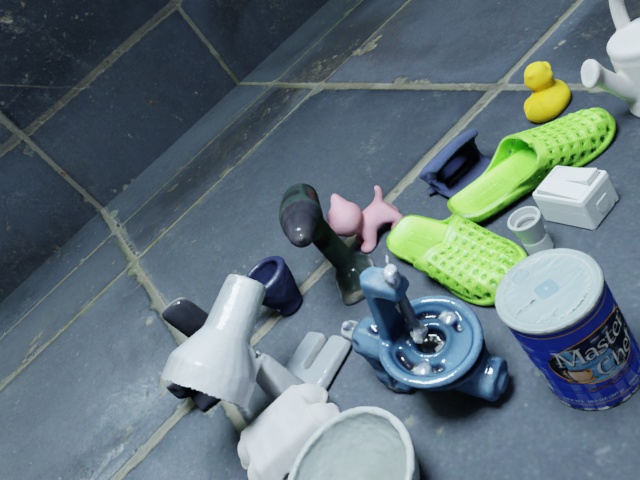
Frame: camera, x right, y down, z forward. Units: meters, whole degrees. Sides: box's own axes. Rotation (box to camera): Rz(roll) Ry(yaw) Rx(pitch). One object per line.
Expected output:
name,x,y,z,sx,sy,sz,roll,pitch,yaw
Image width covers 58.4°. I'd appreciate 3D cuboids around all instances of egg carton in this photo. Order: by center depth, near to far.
egg carton,-0.038,0.263,0.759,0.150,0.070,0.107,-43,29,-5

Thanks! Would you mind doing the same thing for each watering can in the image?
watering can,0.450,-0.268,0.795,0.173,0.194,0.100,-47,30,-12

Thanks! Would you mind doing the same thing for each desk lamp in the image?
desk lamp,-0.091,0.163,0.810,0.117,0.214,0.203,-1,47,49

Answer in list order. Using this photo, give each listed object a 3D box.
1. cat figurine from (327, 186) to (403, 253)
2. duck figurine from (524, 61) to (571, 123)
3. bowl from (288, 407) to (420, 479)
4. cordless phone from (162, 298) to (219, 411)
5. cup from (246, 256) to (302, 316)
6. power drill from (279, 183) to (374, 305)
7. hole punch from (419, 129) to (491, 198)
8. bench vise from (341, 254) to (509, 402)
cat figurine,0.068,-0.042,1.007,0.128,0.118,0.067,-38,29,4
duck figurine,0.378,-0.261,0.981,0.077,0.086,0.105,-5,44,46
bowl,0.047,0.277,0.636,0.167,0.075,0.167,-29,31,20
cordless phone,-0.217,0.183,0.959,0.147,0.185,0.094,-40,29,0
cup,-0.087,0.097,1.019,0.117,0.095,0.091,-34,30,11
power drill,0.008,0.003,0.920,0.075,0.209,0.229,-36,29,8
hole punch,0.223,-0.134,0.982,0.109,0.091,0.100,-44,29,-6
bench vise,0.087,0.112,0.667,0.206,0.220,0.121,-17,37,35
